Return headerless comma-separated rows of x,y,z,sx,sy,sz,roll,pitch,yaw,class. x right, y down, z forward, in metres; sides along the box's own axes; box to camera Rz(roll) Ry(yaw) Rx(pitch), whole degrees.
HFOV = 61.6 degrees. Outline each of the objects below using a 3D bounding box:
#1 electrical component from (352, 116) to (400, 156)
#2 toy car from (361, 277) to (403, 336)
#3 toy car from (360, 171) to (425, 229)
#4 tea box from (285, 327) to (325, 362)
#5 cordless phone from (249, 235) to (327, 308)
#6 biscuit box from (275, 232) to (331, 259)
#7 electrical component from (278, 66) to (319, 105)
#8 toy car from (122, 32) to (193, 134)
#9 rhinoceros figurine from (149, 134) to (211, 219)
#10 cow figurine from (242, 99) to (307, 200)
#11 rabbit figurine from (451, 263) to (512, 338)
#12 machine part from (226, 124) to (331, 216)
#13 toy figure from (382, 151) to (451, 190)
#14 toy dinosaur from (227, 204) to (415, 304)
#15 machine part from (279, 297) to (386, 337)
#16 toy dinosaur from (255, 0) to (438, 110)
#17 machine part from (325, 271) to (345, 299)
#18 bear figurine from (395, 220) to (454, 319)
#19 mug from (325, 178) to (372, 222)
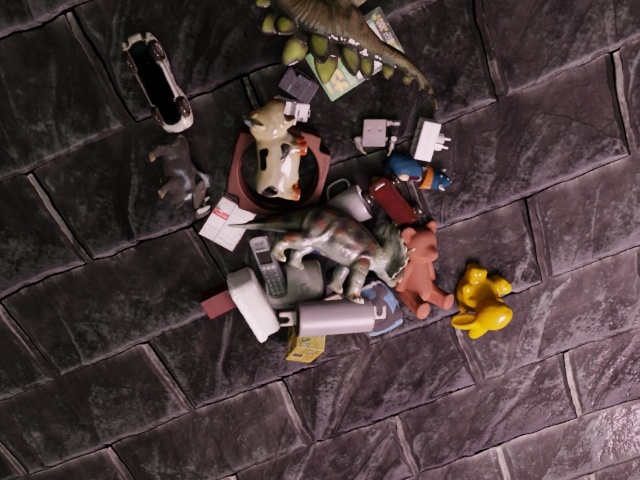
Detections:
0.120,-0.225,1.159,0.102,0.045,0.078,4,115,-7,electrical component
0.125,0.147,1.294,0.109,0.103,0.161,-27,123,6,toy car
0.164,-0.083,1.200,0.089,0.053,0.202,-38,141,11,toy car
-0.034,0.227,1.274,0.068,0.169,0.098,9,68,-10,tea box
-0.072,0.059,1.215,0.147,0.089,0.184,-12,115,24,cordless phone
-0.003,-0.004,1.238,0.203,0.063,0.059,18,111,-13,biscuit box
-0.042,-0.307,1.067,0.075,0.119,0.047,28,109,-19,electrical component
-0.323,-0.312,1.075,0.074,0.056,0.201,-18,114,11,toy car
-0.294,-0.134,1.152,0.112,0.073,0.190,-18,115,-4,rhinoceros figurine
-0.091,-0.178,1.050,0.127,0.086,0.194,2,115,-13,cow figurine
0.388,0.157,1.287,0.122,0.173,0.162,35,103,-23,rabbit figurine
-0.090,-0.153,1.151,0.201,0.087,0.201,12,111,-11,machine part
0.216,-0.150,1.193,0.154,0.058,0.064,22,87,-11,toy figure
0.027,-0.001,1.132,0.405,0.131,0.192,31,83,-12,toy dinosaur
0.030,0.169,1.177,0.243,0.079,0.079,-2,115,-15,machine part
0.027,-0.394,0.997,0.471,0.105,0.198,21,79,-6,toy dinosaur
0.007,0.109,1.305,0.084,0.039,0.138,-25,116,15,machine part
0.247,0.063,1.261,0.120,0.132,0.195,-12,123,-32,bear figurine
0.047,-0.077,1.205,0.107,0.081,0.109,-27,89,12,mug
